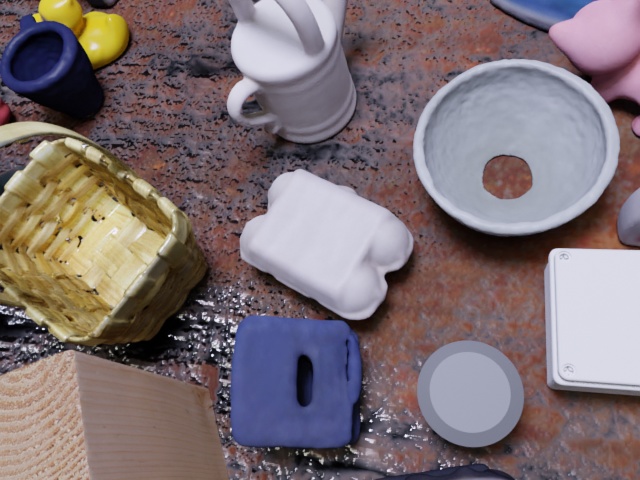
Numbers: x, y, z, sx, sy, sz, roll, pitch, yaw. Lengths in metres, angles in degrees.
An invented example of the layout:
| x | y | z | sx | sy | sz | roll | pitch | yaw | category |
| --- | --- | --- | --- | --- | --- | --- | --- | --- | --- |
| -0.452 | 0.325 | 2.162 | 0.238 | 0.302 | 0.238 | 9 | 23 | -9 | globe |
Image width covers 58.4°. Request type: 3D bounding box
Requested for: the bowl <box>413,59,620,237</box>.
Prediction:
| x | y | z | sx | sy | sz | roll | pitch | yaw | category |
| --- | --- | --- | --- | --- | --- | --- | --- | --- | --- |
| 0.169 | -0.071 | 0.511 | 0.167 | 0.075 | 0.167 | -4 | 69 | 12 | bowl |

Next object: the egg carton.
| x | y | z | sx | sy | sz | roll | pitch | yaw | category |
| --- | --- | --- | --- | --- | --- | --- | --- | --- | --- |
| 0.005 | 0.002 | 0.524 | 0.150 | 0.069 | 0.107 | 26 | 78 | 21 | egg carton |

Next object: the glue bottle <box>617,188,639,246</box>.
| x | y | z | sx | sy | sz | roll | pitch | yaw | category |
| --- | --- | --- | --- | --- | --- | --- | --- | --- | --- |
| 0.278 | -0.038 | 0.418 | 0.078 | 0.173 | 0.037 | 0 | 69 | 13 | glue bottle |

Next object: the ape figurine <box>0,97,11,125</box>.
| x | y | z | sx | sy | sz | roll | pitch | yaw | category |
| --- | --- | --- | --- | --- | --- | --- | --- | --- | --- |
| -0.414 | -0.156 | 0.670 | 0.077 | 0.092 | 0.076 | -18 | 67 | 6 | ape figurine |

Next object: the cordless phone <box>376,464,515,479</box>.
| x | y | z | sx | sy | sz | roll | pitch | yaw | category |
| --- | --- | --- | --- | --- | --- | --- | --- | --- | --- |
| 0.070 | 0.199 | 0.370 | 0.147 | 0.185 | 0.094 | -17 | 67 | 7 | cordless phone |

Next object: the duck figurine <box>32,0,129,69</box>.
| x | y | z | sx | sy | sz | roll | pitch | yaw | category |
| --- | --- | --- | --- | --- | --- | --- | --- | --- | --- |
| -0.290 | -0.257 | 0.682 | 0.104 | 0.086 | 0.077 | -8 | 68 | 10 | duck figurine |

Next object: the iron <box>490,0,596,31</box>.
| x | y | z | sx | sy | sz | roll | pitch | yaw | category |
| --- | --- | --- | --- | --- | --- | --- | --- | --- | --- |
| 0.289 | -0.264 | 0.519 | 0.257 | 0.142 | 0.119 | 8 | 72 | 16 | iron |

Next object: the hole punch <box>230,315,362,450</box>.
| x | y | z | sx | sy | sz | roll | pitch | yaw | category |
| --- | --- | --- | --- | --- | --- | --- | --- | --- | --- |
| -0.016 | 0.116 | 0.474 | 0.101 | 0.091 | 0.108 | -5 | 69 | 12 | hole punch |

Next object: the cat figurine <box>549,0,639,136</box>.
| x | y | z | sx | sy | sz | roll | pitch | yaw | category |
| --- | --- | --- | --- | --- | --- | --- | --- | --- | --- |
| 0.266 | -0.161 | 0.498 | 0.127 | 0.118 | 0.067 | 29 | 79 | 21 | cat figurine |

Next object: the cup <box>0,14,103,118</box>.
| x | y | z | sx | sy | sz | roll | pitch | yaw | category |
| --- | --- | --- | --- | --- | --- | --- | --- | --- | --- |
| -0.299 | -0.193 | 0.655 | 0.091 | 0.095 | 0.117 | -30 | 66 | 1 | cup |

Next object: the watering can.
| x | y | z | sx | sy | sz | roll | pitch | yaw | category |
| --- | --- | --- | --- | --- | --- | --- | --- | --- | --- |
| -0.028 | -0.188 | 0.535 | 0.100 | 0.194 | 0.173 | 12 | 73 | 18 | watering can |

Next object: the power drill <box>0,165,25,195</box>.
| x | y | z | sx | sy | sz | roll | pitch | yaw | category |
| --- | --- | --- | --- | --- | --- | --- | --- | --- | --- |
| -0.370 | -0.074 | 0.565 | 0.075 | 0.209 | 0.229 | -38 | 66 | -3 | power drill |

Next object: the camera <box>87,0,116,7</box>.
| x | y | z | sx | sy | sz | roll | pitch | yaw | category |
| --- | --- | --- | --- | --- | --- | --- | --- | --- | --- |
| -0.318 | -0.387 | 0.730 | 0.136 | 0.101 | 0.143 | 8 | 72 | 16 | camera |
